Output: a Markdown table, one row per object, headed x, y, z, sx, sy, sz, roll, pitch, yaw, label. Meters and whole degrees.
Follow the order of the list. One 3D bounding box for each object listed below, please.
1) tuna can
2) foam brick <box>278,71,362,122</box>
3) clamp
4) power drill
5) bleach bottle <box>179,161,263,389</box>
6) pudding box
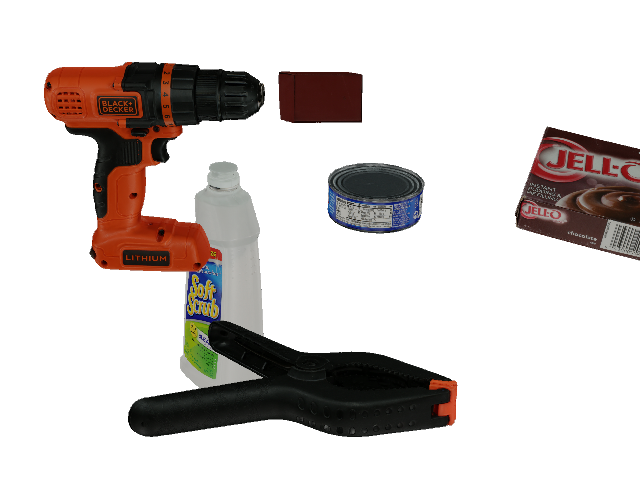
| x | y | z | sx | sy | sz | roll | pitch | yaw | label |
| --- | --- | --- | --- | --- | --- | --- | --- | --- | --- |
| 0.049 | -0.038 | 0.951 | 0.086 | 0.034 | 0.086 | 1 | 25 | -1 | tuna can |
| 0.000 | -0.151 | 1.123 | 0.078 | 0.051 | 0.053 | -3 | 12 | -19 | foam brick |
| -0.011 | 0.097 | 0.744 | 0.210 | 0.036 | 0.164 | 2 | 18 | 7 | clamp |
| -0.138 | -0.065 | 0.927 | 0.184 | 0.188 | 0.057 | 2 | 29 | 5 | power drill |
| -0.102 | 0.038 | 1.093 | 0.067 | 0.251 | 0.103 | -18 | 33 | -33 | bleach bottle |
| 0.214 | -0.036 | 0.811 | 0.113 | 0.039 | 0.090 | 17 | 48 | 12 | pudding box |
